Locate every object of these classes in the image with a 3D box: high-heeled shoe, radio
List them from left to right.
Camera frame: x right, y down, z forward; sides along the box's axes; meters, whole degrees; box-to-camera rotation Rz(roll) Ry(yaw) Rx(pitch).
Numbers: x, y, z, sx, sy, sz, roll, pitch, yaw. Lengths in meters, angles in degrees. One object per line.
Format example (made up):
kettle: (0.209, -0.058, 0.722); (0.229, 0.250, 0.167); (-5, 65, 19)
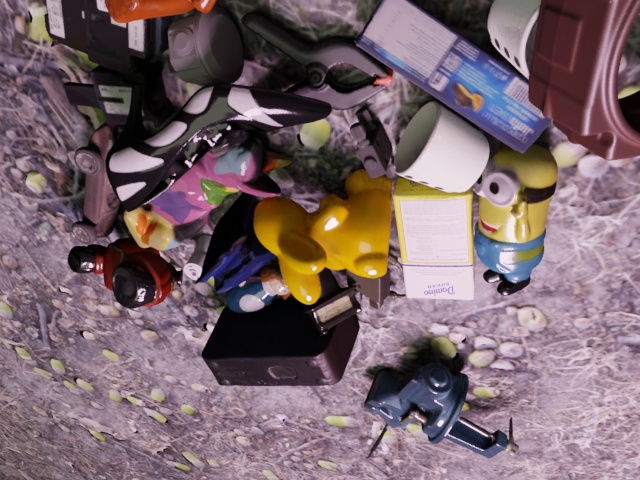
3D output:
high-heeled shoe: (-0.115, -0.092, 0.581); (0.249, 0.086, 0.145); (6, 102, 10)
radio: (-0.063, 0.158, 0.842); (0.230, 0.131, 0.073); (-9, 124, 25)

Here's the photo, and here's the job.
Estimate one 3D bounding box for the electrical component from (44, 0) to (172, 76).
electrical component: (-0.234, -0.253, 0.596); (0.134, 0.058, 0.114); (20, 135, 1)

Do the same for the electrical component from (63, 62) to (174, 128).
electrical component: (-0.251, -0.183, 0.669); (0.119, 0.048, 0.074); (5, 130, 15)

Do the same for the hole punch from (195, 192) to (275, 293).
hole punch: (-0.102, 0.014, 0.749); (0.092, 0.116, 0.142); (34, 133, -22)

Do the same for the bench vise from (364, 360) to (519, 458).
bench vise: (0.198, 0.292, 0.877); (0.241, 0.129, 0.223); (28, 131, 4)

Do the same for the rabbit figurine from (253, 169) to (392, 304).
rabbit figurine: (-0.001, -0.002, 0.663); (0.173, 0.162, 0.121); (11, 142, 3)

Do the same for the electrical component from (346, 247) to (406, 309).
electrical component: (0.079, 0.054, 0.766); (0.078, 0.045, 0.102); (24, 138, 39)

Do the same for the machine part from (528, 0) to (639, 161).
machine part: (0.277, -0.172, 0.415); (0.201, 0.087, 0.200); (-15, 130, -11)

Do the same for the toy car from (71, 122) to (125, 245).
toy car: (-0.299, -0.077, 0.748); (0.053, 0.089, 0.202); (29, 131, 0)

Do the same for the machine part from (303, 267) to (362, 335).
machine part: (-0.001, 0.058, 0.765); (0.084, 0.039, 0.139); (-31, 92, -6)

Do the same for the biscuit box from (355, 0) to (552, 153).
biscuit box: (0.134, -0.165, 0.533); (0.202, 0.063, 0.059); (31, 107, -9)

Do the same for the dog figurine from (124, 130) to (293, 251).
dog figurine: (-0.144, -0.066, 0.696); (0.219, 0.108, 0.191); (3, 129, 13)

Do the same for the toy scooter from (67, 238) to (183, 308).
toy scooter: (-0.269, 0.041, 0.801); (0.184, 0.135, 0.075); (20, 105, 30)

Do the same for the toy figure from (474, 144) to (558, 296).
toy figure: (0.222, -0.025, 0.619); (0.082, 0.089, 0.179); (24, 139, 43)

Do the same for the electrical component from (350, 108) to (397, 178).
electrical component: (0.064, -0.103, 0.620); (0.021, 0.063, 0.093); (-14, 125, 28)

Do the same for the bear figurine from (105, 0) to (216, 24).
bear figurine: (-0.105, -0.286, 0.479); (0.196, 0.132, 0.120); (-19, 94, 38)

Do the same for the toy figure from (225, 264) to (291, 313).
toy figure: (-0.079, 0.070, 0.825); (0.154, 0.058, 0.064); (-26, 155, 33)
